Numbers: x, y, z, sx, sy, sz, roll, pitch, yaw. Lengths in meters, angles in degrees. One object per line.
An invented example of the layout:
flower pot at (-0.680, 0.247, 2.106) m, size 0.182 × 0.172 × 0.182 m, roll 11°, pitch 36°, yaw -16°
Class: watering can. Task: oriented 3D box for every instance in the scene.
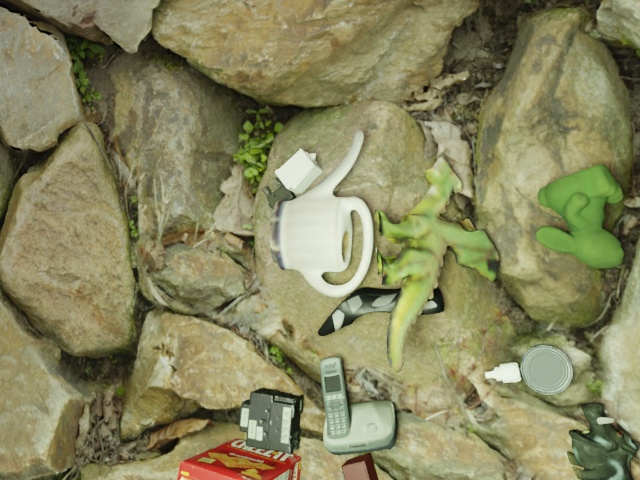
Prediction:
watering can at (0.003, -0.055, 1.091) m, size 0.224 × 0.103 × 0.349 m, roll -1°, pitch 85°, yaw 18°

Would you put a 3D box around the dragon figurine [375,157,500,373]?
dragon figurine at (0.224, 0.033, 0.972) m, size 0.243 × 0.120 × 0.417 m, roll -1°, pitch 70°, yaw -3°
